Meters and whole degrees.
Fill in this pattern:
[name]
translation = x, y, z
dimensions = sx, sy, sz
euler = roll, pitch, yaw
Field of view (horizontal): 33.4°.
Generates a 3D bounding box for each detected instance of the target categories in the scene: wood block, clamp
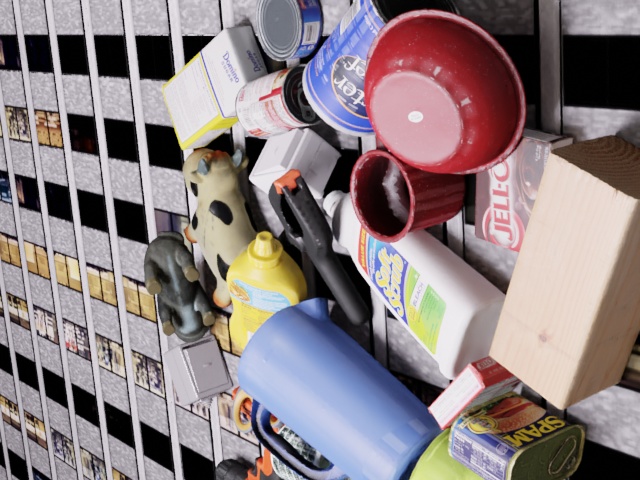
[wood block]
translation = 0.226, 0.027, 0.904
dimensions = 0.091, 0.090, 0.206
euler = 38, 130, 38
[clamp]
translation = -0.008, 0.001, 1.181
dimensions = 0.165, 0.036, 0.210
euler = 45, 164, 28

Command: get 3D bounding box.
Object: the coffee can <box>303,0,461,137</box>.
[coffee can]
translation = 0.059, -0.181, 1.038
dimensions = 0.141, 0.102, 0.103
euler = -47, 64, 48

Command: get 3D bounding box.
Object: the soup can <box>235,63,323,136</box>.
[soup can]
translation = -0.043, -0.156, 1.207
dimensions = 0.102, 0.068, 0.068
euler = -6, 97, 54

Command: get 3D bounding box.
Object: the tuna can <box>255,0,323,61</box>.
[tuna can]
translation = -0.035, -0.245, 1.195
dimensions = 0.086, 0.033, 0.086
euler = 22, 119, 47

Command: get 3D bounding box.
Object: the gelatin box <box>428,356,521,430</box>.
[gelatin box]
translation = 0.158, 0.144, 1.046
dimensions = 0.030, 0.073, 0.089
euler = 57, 140, 24

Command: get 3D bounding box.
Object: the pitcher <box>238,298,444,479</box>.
[pitcher]
translation = 0.026, 0.194, 1.189
dimensions = 0.243, 0.144, 0.149
euler = 37, 151, 35

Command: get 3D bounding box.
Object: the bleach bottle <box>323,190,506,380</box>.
[bleach bottle]
translation = 0.085, 0.030, 1.113
dimensions = 0.251, 0.067, 0.103
euler = 43, 135, 39

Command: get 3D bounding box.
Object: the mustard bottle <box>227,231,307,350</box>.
[mustard bottle]
translation = -0.063, 0.063, 1.265
dimensions = 0.096, 0.058, 0.192
euler = 18, 139, 16

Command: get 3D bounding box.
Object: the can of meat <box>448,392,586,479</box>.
[can of meat]
translation = 0.184, 0.192, 1.008
dimensions = 0.084, 0.101, 0.057
euler = 28, 124, 47

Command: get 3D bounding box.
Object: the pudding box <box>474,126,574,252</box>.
[pudding box]
translation = 0.185, -0.046, 0.973
dimensions = 0.090, 0.039, 0.113
euler = 22, 118, 48

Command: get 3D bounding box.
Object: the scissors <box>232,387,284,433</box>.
[scissors]
translation = -0.092, 0.159, 1.365
dimensions = 0.096, 0.016, 0.202
euler = -41, 52, 25

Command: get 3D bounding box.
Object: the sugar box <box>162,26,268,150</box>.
[sugar box]
translation = -0.130, -0.187, 1.330
dimensions = 0.177, 0.048, 0.093
euler = -26, 81, 49

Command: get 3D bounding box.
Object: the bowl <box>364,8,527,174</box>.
[bowl]
translation = 0.096, -0.117, 0.937
dimensions = 0.162, 0.055, 0.162
euler = 21, 132, 25

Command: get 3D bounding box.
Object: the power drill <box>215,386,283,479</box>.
[power drill]
translation = -0.078, 0.285, 1.418
dimensions = 0.185, 0.057, 0.188
euler = 24, 123, 43

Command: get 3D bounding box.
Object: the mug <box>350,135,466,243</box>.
[mug]
translation = 0.087, -0.062, 1.060
dimensions = 0.093, 0.081, 0.117
euler = -13, 92, 54
